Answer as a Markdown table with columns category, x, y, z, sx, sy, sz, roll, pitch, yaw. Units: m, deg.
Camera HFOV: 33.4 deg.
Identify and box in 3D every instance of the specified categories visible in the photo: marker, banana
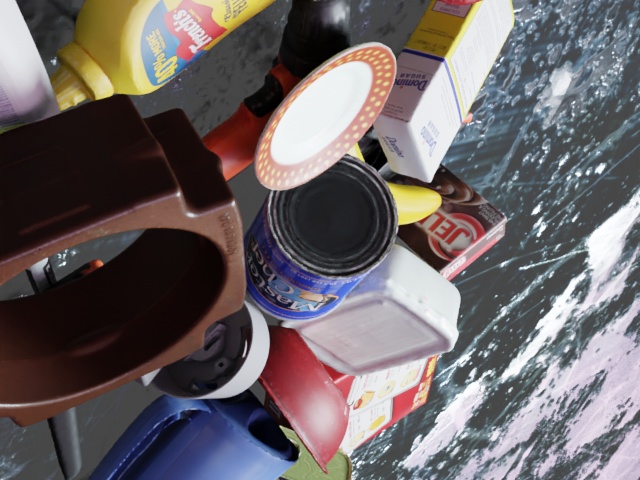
| category | x | y | z | sx | sy | sz | roll | pitch | yaw |
| --- | --- | --- | --- | --- | --- | --- | --- | --- | --- |
| marker | -0.200 | 0.043 | 0.789 | 0.020 | 0.020 | 0.121 | -34 | 148 | -23 |
| banana | 0.049 | -0.050 | 0.928 | 0.069 | 0.037 | 0.197 | -42 | 145 | 5 |

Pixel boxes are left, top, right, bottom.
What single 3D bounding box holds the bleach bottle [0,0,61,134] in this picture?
| category | x | y | z | sx | sy | sz | roll | pitch | yaw |
| --- | --- | --- | --- | --- | --- | --- | --- | --- | --- |
| bleach bottle | -0.202 | -0.081 | 0.588 | 0.102 | 0.068 | 0.251 | -7 | 150 | -1 |

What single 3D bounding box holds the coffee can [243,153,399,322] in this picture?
| category | x | y | z | sx | sy | sz | roll | pitch | yaw |
| --- | --- | --- | --- | --- | --- | --- | --- | --- | --- |
| coffee can | -0.006 | 0.001 | 0.862 | 0.102 | 0.103 | 0.140 | -36 | 174 | -21 |

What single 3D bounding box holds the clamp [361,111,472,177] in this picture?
| category | x | y | z | sx | sy | sz | roll | pitch | yaw |
| --- | --- | --- | --- | --- | --- | --- | --- | --- | --- |
| clamp | 0.065 | -0.096 | 0.957 | 0.171 | 0.039 | 0.120 | -33 | 152 | -21 |

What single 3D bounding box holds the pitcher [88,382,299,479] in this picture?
| category | x | y | z | sx | sy | sz | roll | pitch | yaw |
| --- | --- | --- | --- | --- | --- | --- | --- | --- | --- |
| pitcher | -0.150 | 0.235 | 0.979 | 0.243 | 0.149 | 0.145 | -48 | -168 | 5 |

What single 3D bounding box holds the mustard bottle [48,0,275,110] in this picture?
| category | x | y | z | sx | sy | sz | roll | pitch | yaw |
| --- | --- | --- | --- | --- | --- | --- | --- | --- | --- |
| mustard bottle | -0.093 | -0.146 | 0.669 | 0.191 | 0.058 | 0.096 | -40 | 163 | -13 |

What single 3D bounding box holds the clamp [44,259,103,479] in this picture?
| category | x | y | z | sx | sy | sz | roll | pitch | yaw |
| --- | --- | --- | --- | --- | --- | --- | --- | --- | --- |
| clamp | -0.218 | 0.103 | 0.788 | 0.164 | 0.036 | 0.210 | 7 | 122 | -41 |

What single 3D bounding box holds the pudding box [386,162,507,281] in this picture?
| category | x | y | z | sx | sy | sz | roll | pitch | yaw |
| --- | --- | --- | --- | --- | --- | --- | --- | --- | --- |
| pudding box | 0.108 | -0.020 | 1.025 | 0.090 | 0.114 | 0.039 | -37 | 151 | -20 |

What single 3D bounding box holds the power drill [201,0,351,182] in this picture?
| category | x | y | z | sx | sy | sz | roll | pitch | yaw |
| --- | --- | --- | --- | --- | --- | --- | --- | --- | --- |
| power drill | -0.056 | -0.089 | 0.760 | 0.187 | 0.057 | 0.184 | -35 | 160 | -19 |

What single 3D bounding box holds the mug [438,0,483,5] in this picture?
| category | x | y | z | sx | sy | sz | roll | pitch | yaw |
| --- | --- | --- | --- | --- | --- | --- | --- | --- | --- |
| mug | 0.108 | -0.243 | 0.808 | 0.081 | 0.093 | 0.117 | 65 | 33 | -63 |

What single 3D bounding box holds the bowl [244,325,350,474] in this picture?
| category | x | y | z | sx | sy | sz | roll | pitch | yaw |
| --- | --- | --- | --- | --- | --- | --- | --- | --- | --- |
| bowl | -0.020 | 0.134 | 0.981 | 0.055 | 0.162 | 0.162 | -35 | 149 | -6 |

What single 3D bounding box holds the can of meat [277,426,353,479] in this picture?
| category | x | y | z | sx | sy | sz | roll | pitch | yaw |
| --- | --- | --- | --- | --- | --- | --- | --- | --- | --- |
| can of meat | -0.031 | 0.246 | 1.098 | 0.084 | 0.102 | 0.057 | -55 | -162 | 42 |

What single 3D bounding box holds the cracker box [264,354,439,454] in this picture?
| category | x | y | z | sx | sy | sz | roll | pitch | yaw |
| --- | --- | --- | --- | --- | --- | --- | --- | --- | --- |
| cracker box | 0.036 | 0.157 | 1.181 | 0.213 | 0.072 | 0.164 | -26 | 143 | -32 |

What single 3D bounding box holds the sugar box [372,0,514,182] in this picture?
| category | x | y | z | sx | sy | sz | roll | pitch | yaw |
| --- | --- | --- | --- | --- | --- | --- | --- | --- | --- |
| sugar box | 0.105 | -0.146 | 0.893 | 0.176 | 0.048 | 0.093 | -58 | 151 | -18 |
